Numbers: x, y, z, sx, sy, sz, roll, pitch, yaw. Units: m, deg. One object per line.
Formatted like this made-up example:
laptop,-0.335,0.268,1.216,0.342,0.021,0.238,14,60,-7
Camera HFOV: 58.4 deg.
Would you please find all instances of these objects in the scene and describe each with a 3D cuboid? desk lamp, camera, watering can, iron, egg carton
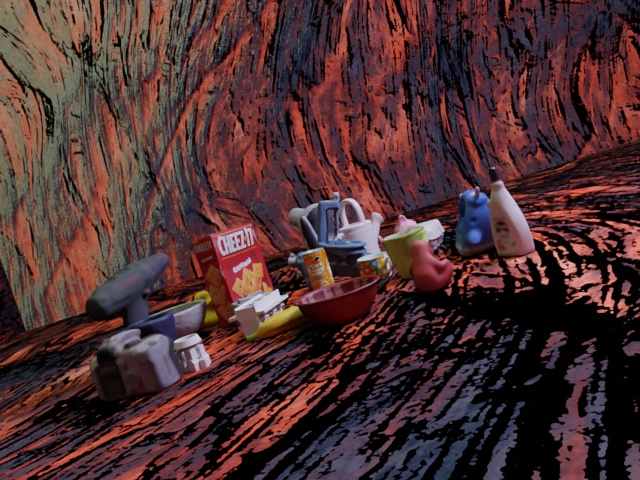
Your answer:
desk lamp,-0.021,-0.001,1.723,0.118,0.213,0.202,-20,4,-28
camera,-0.297,0.196,0.972,0.143,0.101,0.137,-16,4,24
watering can,0.109,-0.028,1.661,0.100,0.194,0.173,-15,5,36
iron,0.345,-0.050,1.290,0.118,0.141,0.258,-17,4,2
egg carton,0.275,-0.006,1.531,0.107,0.069,0.151,-16,4,21

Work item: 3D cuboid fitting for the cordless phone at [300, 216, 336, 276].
cordless phone,-0.011,0.018,1.615,0.094,0.185,0.147,-18,4,-3

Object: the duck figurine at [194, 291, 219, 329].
duck figurine,-0.287,0.170,1.422,0.104,0.086,0.078,-15,5,34

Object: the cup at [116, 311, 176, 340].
cup,-0.325,0.200,1.097,0.118,0.095,0.091,-20,5,-33

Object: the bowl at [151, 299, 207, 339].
bowl,-0.332,0.198,1.317,0.167,0.075,0.167,-17,4,1

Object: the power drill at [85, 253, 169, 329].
power drill,-0.364,0.147,1.173,0.075,0.208,0.230,-16,4,26

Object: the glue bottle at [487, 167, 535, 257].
glue bottle,0.348,-0.054,1.086,0.037,0.173,0.078,-19,4,-26

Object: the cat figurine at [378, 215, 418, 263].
cat figurine,0.202,-0.002,1.433,0.128,0.118,0.067,-19,4,-18

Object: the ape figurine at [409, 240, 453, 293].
ape figurine,0.189,0.043,1.017,0.077,0.092,0.076,-14,6,46

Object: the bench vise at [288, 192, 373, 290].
bench vise,0.014,0.005,1.408,0.207,0.220,0.121,-18,4,-7
